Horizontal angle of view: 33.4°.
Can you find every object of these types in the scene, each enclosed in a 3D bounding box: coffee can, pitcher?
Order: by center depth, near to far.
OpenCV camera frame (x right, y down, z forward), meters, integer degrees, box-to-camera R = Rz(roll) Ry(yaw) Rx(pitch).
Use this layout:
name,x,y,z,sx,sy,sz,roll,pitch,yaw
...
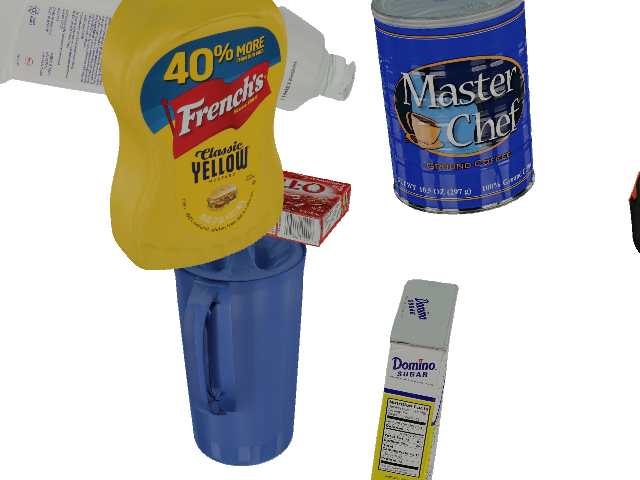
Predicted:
name,x,y,z,sx,sy,sz,roll,pitch,yaw
coffee can,0.094,-0.103,0.741,0.103,0.140,0.103,-7,28,4
pitcher,-0.086,0.113,1.095,0.149,0.243,0.145,-12,30,-23

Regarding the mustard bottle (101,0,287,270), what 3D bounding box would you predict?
name,x,y,z,sx,sy,sz,roll,pitch,yaw
mustard bottle,-0.062,-0.079,0.542,0.096,0.192,0.058,-19,43,-27

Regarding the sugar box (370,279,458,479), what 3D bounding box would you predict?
name,x,y,z,sx,sy,sz,roll,pitch,yaw
sugar box,0.067,0.126,0.794,0.048,0.176,0.093,7,28,9

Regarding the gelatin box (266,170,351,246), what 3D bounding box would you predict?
name,x,y,z,sx,sy,sz,roll,pitch,yaw
gelatin box,-0.028,-0.031,0.893,0.089,0.030,0.073,13,29,17

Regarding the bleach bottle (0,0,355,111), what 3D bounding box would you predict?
name,x,y,z,sx,sy,sz,roll,pitch,yaw
bleach bottle,-0.101,-0.134,0.749,0.250,0.068,0.103,12,-40,-12

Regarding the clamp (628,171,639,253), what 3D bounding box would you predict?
name,x,y,z,sx,sy,sz,roll,pitch,yaw
clamp,0.269,0.015,0.694,0.120,0.039,0.171,-3,46,-21
